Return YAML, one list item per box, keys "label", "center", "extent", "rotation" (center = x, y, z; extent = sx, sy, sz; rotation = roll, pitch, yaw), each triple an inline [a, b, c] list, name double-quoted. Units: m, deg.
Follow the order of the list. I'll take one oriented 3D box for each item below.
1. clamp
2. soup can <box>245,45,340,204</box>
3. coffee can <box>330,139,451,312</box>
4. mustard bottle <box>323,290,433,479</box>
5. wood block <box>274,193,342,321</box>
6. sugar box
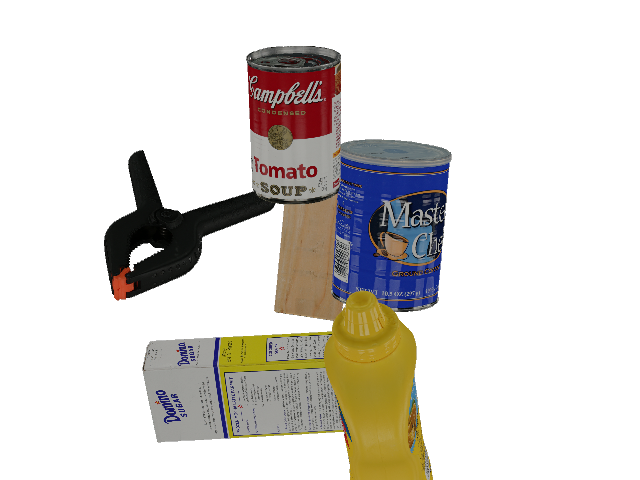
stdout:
- label: "clamp"
  center: [-0.160, -0.018, 1.059]
  extent: [0.165, 0.036, 0.209]
  rotation: [20, 41, 17]
- label: "soup can"
  center: [-0.019, -0.085, 0.780]
  extent: [0.068, 0.102, 0.068]
  rotation: [0, 23, 0]
- label: "coffee can"
  center: [0.064, -0.016, 0.988]
  extent: [0.103, 0.140, 0.103]
  rotation: [3, 15, -1]
- label: "mustard bottle"
  center: [0.038, 0.106, 0.690]
  extent: [0.058, 0.191, 0.096]
  rotation: [-5, 41, 6]
- label: "wood block"
  center: [-0.003, -0.012, 1.375]
  extent: [0.090, 0.206, 0.090]
  rotation: [8, 25, 2]
- label: "sugar box"
  center: [-0.062, 0.129, 0.942]
  extent: [0.176, 0.093, 0.048]
  rotation: [-1, 36, 3]
